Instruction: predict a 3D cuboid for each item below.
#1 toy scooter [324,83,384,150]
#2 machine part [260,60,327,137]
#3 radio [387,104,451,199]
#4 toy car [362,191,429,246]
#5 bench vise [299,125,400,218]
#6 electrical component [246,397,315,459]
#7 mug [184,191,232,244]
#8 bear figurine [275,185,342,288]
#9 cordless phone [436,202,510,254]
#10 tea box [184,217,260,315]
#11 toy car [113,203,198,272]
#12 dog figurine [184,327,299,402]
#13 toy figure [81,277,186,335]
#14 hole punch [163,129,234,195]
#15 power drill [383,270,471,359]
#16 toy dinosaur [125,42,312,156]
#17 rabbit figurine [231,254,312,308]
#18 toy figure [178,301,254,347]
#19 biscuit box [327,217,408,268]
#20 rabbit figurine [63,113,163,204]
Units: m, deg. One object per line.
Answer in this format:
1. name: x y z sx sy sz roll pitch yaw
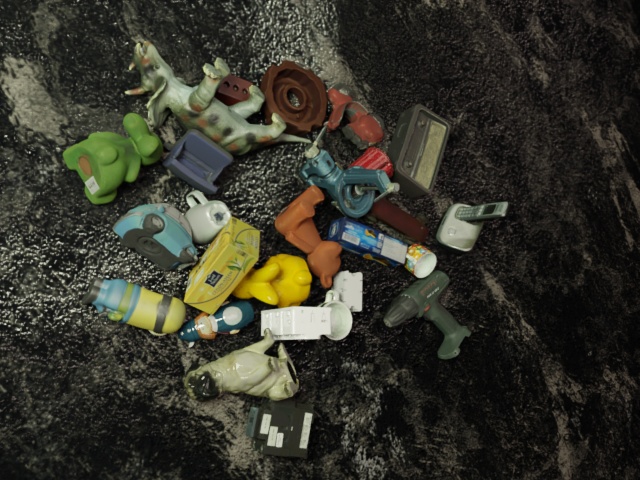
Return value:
1. toy scooter: 0.074 -0.289 1.329 0.183 0.075 0.135 44 54 -15
2. machine part: -0.065 -0.330 1.269 0.179 0.056 0.179 7 76 -31
3. radio: 0.258 -0.240 1.436 0.131 0.073 0.229 29 66 -24
4. toy car: 0.195 -0.054 1.374 0.202 0.053 0.089 28 83 -25
5. bench vise: 0.072 -0.137 1.216 0.129 0.241 0.223 -45 122 -28
6. electrical component: -0.084 0.385 1.116 0.134 0.058 0.115 21 68 -26
7. mug: -0.226 -0.052 1.085 0.081 0.107 0.109 -28 97 -34
8. bear figurine: -0.005 -0.002 1.200 0.196 0.132 0.120 47 32 -8
9. cordless phone: 0.413 -0.035 1.426 0.088 0.184 0.146 43 62 -23
10. tea box: -0.189 0.051 1.040 0.068 0.169 0.098 30 29 -23
11. toy car: -0.303 -0.017 1.038 0.161 0.109 0.103 40 45 -29
12. dog figurine: -0.153 0.283 1.072 0.191 0.121 0.172 -25 118 7
13. toy figure: -0.339 0.123 0.993 0.180 0.089 0.082 28 75 -27
14. hole punch: -0.253 -0.143 1.080 0.142 0.116 0.092 32 60 -25
15. power drill: 0.279 0.203 1.367 0.207 0.086 0.232 49 57 -5
16. toy dinosaur: -0.211 -0.249 1.124 0.404 0.192 0.131 35 28 -36
17. rabbit figurine: -0.111 0.094 1.118 0.173 0.162 0.121 1 92 -14
18. toy figure: -0.211 0.165 1.085 0.154 0.057 0.064 -16 51 -31
19. biscuit box: 0.116 0.008 1.308 0.202 0.063 0.059 22 71 -26
20. rabbit figurine: -0.368 -0.170 1.012 0.121 0.159 0.170 54 44 -1
